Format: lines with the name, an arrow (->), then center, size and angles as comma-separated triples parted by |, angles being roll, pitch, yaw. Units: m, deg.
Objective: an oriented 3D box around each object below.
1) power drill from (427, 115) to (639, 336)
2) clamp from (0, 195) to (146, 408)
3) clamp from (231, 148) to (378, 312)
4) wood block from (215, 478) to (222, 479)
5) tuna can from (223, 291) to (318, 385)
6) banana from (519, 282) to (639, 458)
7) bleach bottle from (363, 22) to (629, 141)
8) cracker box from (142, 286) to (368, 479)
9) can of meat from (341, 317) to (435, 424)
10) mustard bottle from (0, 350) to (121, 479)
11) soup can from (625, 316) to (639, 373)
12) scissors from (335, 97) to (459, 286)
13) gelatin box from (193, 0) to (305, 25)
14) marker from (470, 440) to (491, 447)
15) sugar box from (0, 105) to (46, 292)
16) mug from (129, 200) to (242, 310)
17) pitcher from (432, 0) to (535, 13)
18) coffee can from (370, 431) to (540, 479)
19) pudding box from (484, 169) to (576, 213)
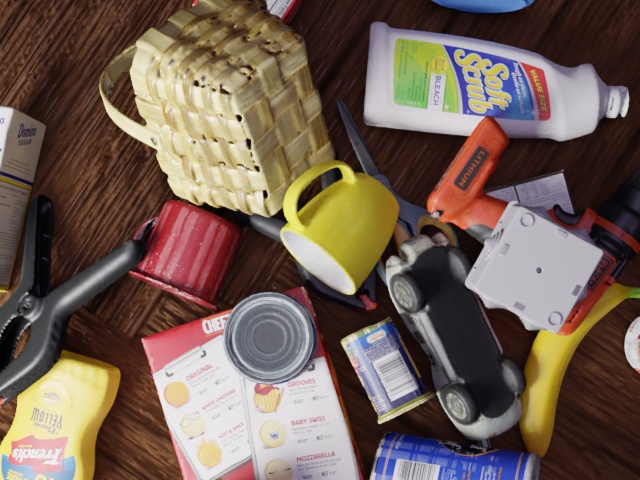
power drill -> 0.208, -0.032, 0.981 | 0.187, 0.057, 0.184 | 35, 90, 1
clamp -> -0.258, 0.065, 1.014 | 0.165, 0.036, 0.210 | 13, 76, 37
clamp -> -0.007, 0.001, 1.044 | 0.120, 0.039, 0.171 | -25, 83, -1
wood block -> -0.133, 0.309, 0.948 | 0.090, 0.090, 0.206 | 47, 132, 6
tuna can -> -0.045, 0.090, 0.974 | 0.086, 0.034, 0.086 | 0, 84, 4
banana -> 0.236, 0.111, 1.020 | 0.069, 0.037, 0.198 | 34, 89, 6
bleach bottle -> 0.170, -0.151, 1.033 | 0.251, 0.068, 0.102 | 4, 87, 2
cracker box -> -0.057, 0.171, 1.020 | 0.164, 0.072, 0.214 | -18, 84, 1
can of meat -> 0.062, 0.121, 1.000 | 0.057, 0.102, 0.084 | -27, 82, 0
mustard bottle -> -0.264, 0.205, 1.038 | 0.096, 0.058, 0.191 | 14, 87, 13
soup can -> 0.324, 0.098, 0.982 | 0.068, 0.102, 0.068 | 0, 85, 4
scissors -> 0.078, -0.049, 1.046 | 0.096, 0.016, 0.202 | -7, 80, -15
gelatin box -> -0.071, -0.239, 1.072 | 0.089, 0.030, 0.073 | 33, 87, 5
marker -> 0.162, 0.224, 1.026 | 0.020, 0.020, 0.121 | -14, 85, 3
sugar box -> -0.321, -0.040, 1.044 | 0.048, 0.093, 0.176 | 10, 86, 6
mug -> -0.135, 0.010, 1.035 | 0.117, 0.093, 0.081 | 16, 80, 37
pitcher -> 0.173, -0.346, 1.022 | 0.149, 0.145, 0.243 | 5, 90, 16
coffee can -> 0.123, 0.235, 0.972 | 0.140, 0.102, 0.103 | 6, 86, 17
pudding box -> 0.205, -0.003, 1.030 | 0.090, 0.039, 0.113 | -15, 88, 0
